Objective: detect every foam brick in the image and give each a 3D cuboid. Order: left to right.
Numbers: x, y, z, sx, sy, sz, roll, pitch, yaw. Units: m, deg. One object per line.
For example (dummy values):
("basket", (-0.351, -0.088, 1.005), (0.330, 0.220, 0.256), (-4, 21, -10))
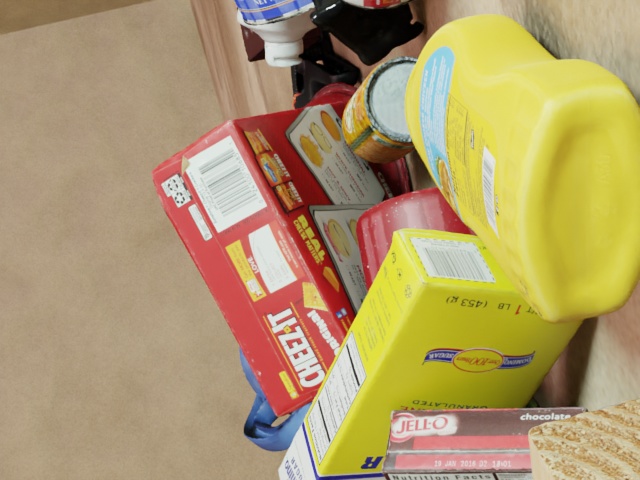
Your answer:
("foam brick", (-0.036, -0.190, 0.927), (0.078, 0.051, 0.053), (173, 85, -76))

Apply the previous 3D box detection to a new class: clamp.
("clamp", (-0.004, -0.169, 1.005), (0.210, 0.036, 0.164), (98, 158, -64))

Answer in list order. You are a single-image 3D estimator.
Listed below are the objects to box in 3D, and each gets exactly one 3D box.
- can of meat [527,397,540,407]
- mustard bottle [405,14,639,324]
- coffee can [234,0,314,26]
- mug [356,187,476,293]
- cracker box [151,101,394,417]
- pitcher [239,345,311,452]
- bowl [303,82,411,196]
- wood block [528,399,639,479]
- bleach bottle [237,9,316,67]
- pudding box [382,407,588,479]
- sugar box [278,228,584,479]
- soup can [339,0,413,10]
("can of meat", (0.093, 0.137, 0.607), (0.102, 0.057, 0.084), (-115, 41, -58))
("mustard bottle", (0.079, -0.047, 0.470), (0.192, 0.058, 0.096), (-118, 17, -64))
("coffee can", (-0.038, -0.233, 0.724), (0.140, 0.103, 0.103), (62, -179, -28))
("mug", (0.073, 0.021, 0.604), (0.117, 0.093, 0.081), (12, -116, -56))
("cracker box", (-0.005, 0.001, 0.696), (0.164, 0.072, 0.213), (62, -159, 0))
("pitcher", (0.011, 0.103, 0.921), (0.243, 0.144, 0.149), (162, 101, -74))
("bowl", (0.005, -0.044, 0.868), (0.162, 0.055, 0.162), (33, 130, 50))
("wood block", (0.129, 0.153, 0.326), (0.090, 0.090, 0.206), (-117, 15, -64))
("bleach bottle", (-0.045, -0.255, 0.805), (0.068, 0.102, 0.251), (-111, 15, -65))
("pudding box", (0.088, 0.123, 0.501), (0.039, 0.090, 0.113), (-72, -31, -42))
("sugar box", (0.051, 0.077, 0.527), (0.048, 0.093, 0.176), (-109, 34, -49))
("soup can", (0.030, -0.179, 0.559), (0.102, 0.068, 0.068), (86, 168, -59))
